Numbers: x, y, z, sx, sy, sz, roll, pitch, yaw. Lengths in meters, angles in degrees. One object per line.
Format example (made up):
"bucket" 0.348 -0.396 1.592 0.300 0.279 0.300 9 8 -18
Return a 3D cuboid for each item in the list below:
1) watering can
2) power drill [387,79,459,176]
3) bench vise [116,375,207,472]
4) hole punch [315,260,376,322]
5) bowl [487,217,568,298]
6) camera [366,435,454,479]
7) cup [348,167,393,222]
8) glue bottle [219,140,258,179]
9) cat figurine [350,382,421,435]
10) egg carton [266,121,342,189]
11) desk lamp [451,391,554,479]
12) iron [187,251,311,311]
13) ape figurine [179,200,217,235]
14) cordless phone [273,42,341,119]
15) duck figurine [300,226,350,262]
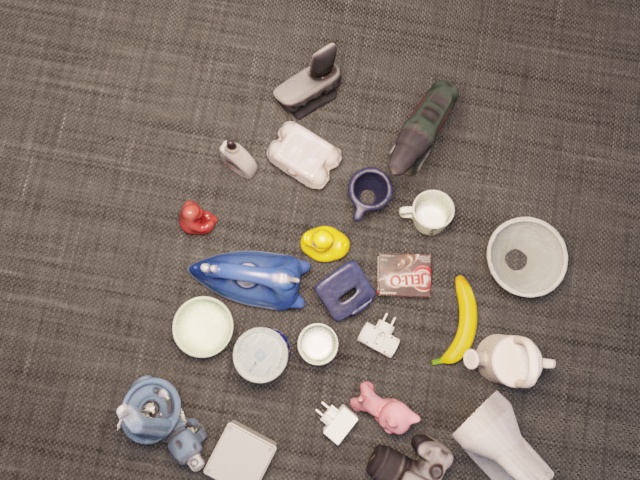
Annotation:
"watering can" 0.367 0.236 1.104 0.173 0.194 0.101 -18 82 -3
"power drill" 0.196 -0.204 1.160 0.075 0.208 0.230 31 82 4
"bench vise" -0.289 0.338 1.064 0.207 0.220 0.121 30 82 4
"hole punch" 0.054 0.105 1.170 0.109 0.091 0.101 -35 83 -6
"bowl" 0.422 0.039 1.195 0.167 0.075 0.167 0 81 -1
"camera" 0.170 0.445 1.116 0.137 0.101 0.143 28 82 3
"cup" 0.097 -0.085 1.198 0.091 0.095 0.118 24 82 3
"glue bottle" -0.172 -0.174 1.167 0.078 0.173 0.037 29 82 4
"cat figurine" 0.127 0.336 1.123 0.127 0.118 0.067 29 82 4
"egg carton" -0.035 -0.180 1.223 0.150 0.069 0.107 31 82 4
"desk lamp" 0.338 0.382 1.072 0.118 0.213 0.203 -42 84 -6
"iron" -0.152 0.071 1.146 0.258 0.141 0.119 7 81 0
"ape figurine" -0.260 -0.049 1.187 0.076 0.092 0.078 -24 82 -4
"cordless phone" -0.026 -0.341 1.189 0.147 0.185 0.094 -36 83 -6
"duck figurine" 0.011 0.004 1.187 0.104 0.086 0.077 8 81 0
